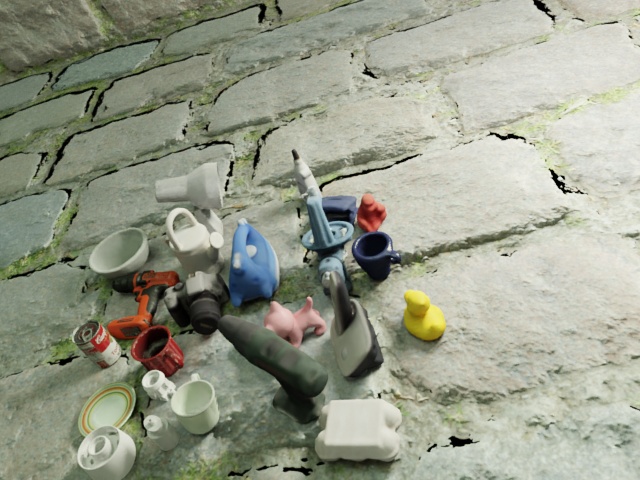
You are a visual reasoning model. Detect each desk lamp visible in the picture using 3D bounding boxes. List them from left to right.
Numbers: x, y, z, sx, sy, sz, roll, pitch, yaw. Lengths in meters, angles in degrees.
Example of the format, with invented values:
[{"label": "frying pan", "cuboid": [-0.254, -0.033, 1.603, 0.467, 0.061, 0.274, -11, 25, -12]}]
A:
[{"label": "desk lamp", "cuboid": [-0.325, -0.088, 1.495, 0.203, 0.214, 0.117, -19, 41, 4]}]

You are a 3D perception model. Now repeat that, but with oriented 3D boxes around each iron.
[{"label": "iron", "cuboid": [-0.173, 0.029, 1.362, 0.118, 0.142, 0.258, -16, 42, 7]}]

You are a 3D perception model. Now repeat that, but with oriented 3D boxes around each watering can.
[{"label": "watering can", "cuboid": [-0.311, 0.003, 1.408, 0.172, 0.194, 0.101, -11, 43, 12]}]

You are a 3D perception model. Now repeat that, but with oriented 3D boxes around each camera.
[{"label": "camera", "cuboid": [-0.284, 0.149, 1.314, 0.143, 0.101, 0.136, -21, 41, 1]}]

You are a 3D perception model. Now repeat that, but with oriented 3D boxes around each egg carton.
[{"label": "egg carton", "cuboid": [0.067, 0.332, 0.994, 0.150, 0.070, 0.107, -7, 44, 16]}]

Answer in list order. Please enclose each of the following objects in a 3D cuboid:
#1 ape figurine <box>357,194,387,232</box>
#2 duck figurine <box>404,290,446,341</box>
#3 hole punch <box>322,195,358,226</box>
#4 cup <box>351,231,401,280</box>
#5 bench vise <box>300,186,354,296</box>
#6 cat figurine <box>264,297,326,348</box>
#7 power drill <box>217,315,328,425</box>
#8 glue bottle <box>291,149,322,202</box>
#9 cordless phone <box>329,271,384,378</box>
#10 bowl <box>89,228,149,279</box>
[{"label": "ape figurine", "cuboid": [0.120, -0.071, 1.379, 0.078, 0.092, 0.076, -20, 41, 2]}, {"label": "duck figurine", "cuboid": [0.200, 0.141, 1.127, 0.077, 0.086, 0.104, -30, 42, -9]}, {"label": "hole punch", "cuboid": [0.033, -0.079, 1.426, 0.108, 0.091, 0.101, -1, 46, 23]}, {"label": "cup", "cuboid": [0.133, 0.045, 1.249, 0.117, 0.095, 0.092, 18, 55, 36]}, {"label": "bench vise", "cuboid": [0.022, 0.000, 1.250, 0.121, 0.220, 0.207, -24, 41, -2]}, {"label": "cat figurine", "cuboid": [-0.062, 0.166, 1.188, 0.128, 0.118, 0.067, -32, 42, -11]}, {"label": "power drill", "cuboid": [-0.073, 0.240, 1.045, 0.228, 0.209, 0.076, 17, 55, 36]}, {"label": "glue bottle", "cuboid": [-0.041, -0.165, 1.485, 0.037, 0.173, 0.077, -37, 43, -16]}, {"label": "cordless phone", "cuboid": [0.051, 0.159, 1.096, 0.094, 0.185, 0.147, -22, 41, 0]}, {"label": "bowl", "cuboid": [-0.527, 0.049, 1.543, 0.167, 0.075, 0.167, -12, 42, 11]}]
